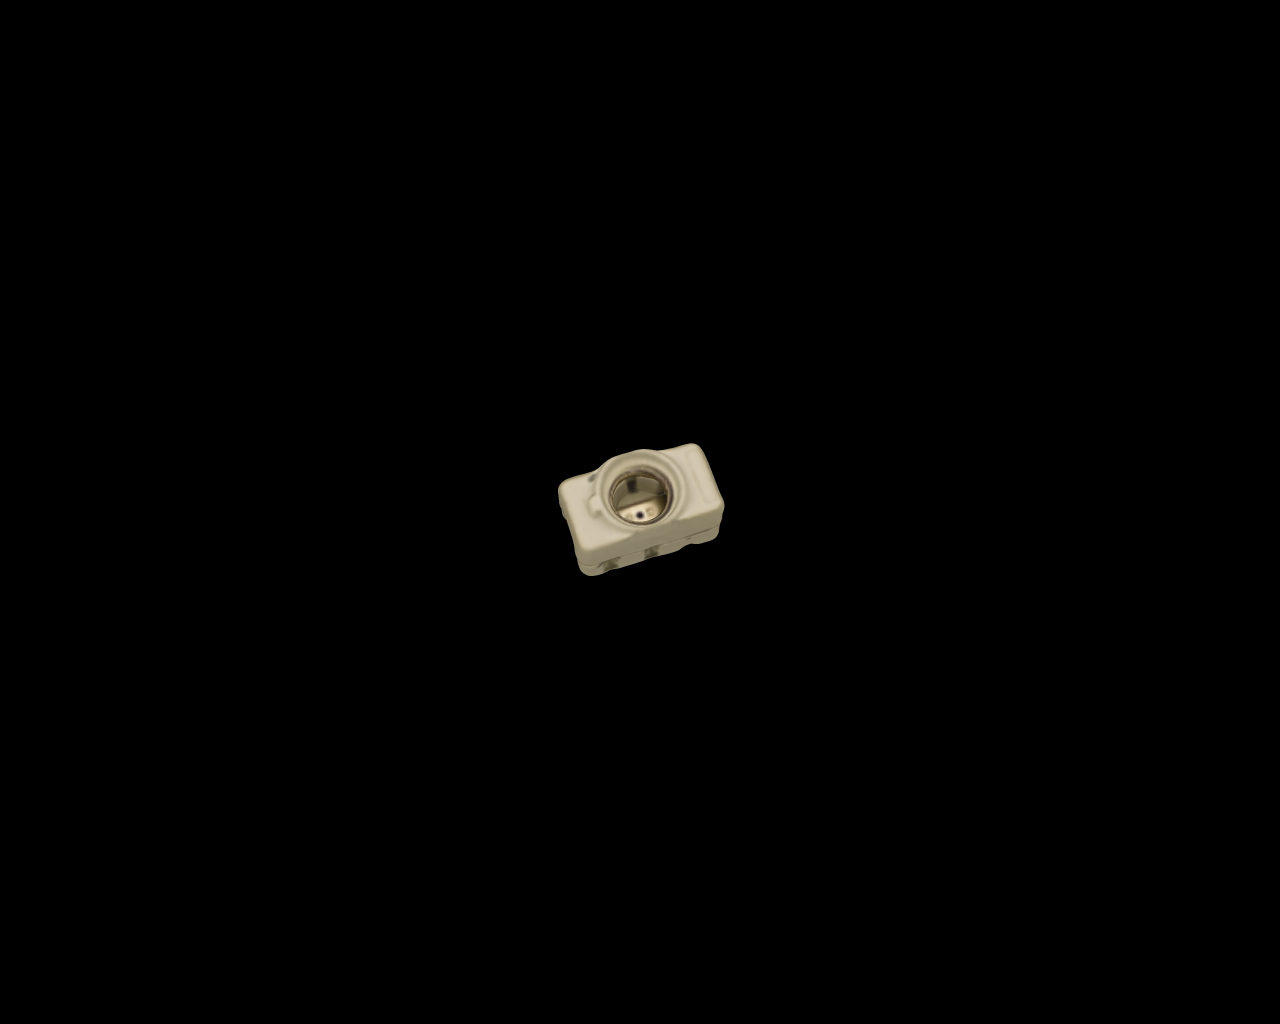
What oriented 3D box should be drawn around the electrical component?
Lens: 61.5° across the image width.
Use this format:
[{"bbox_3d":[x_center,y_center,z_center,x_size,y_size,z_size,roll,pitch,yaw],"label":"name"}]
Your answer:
[{"bbox_3d":[0.001,-0.003,0.650,0.089,0.050,0.055,-17,-22,-7],"label":"electrical component"}]
